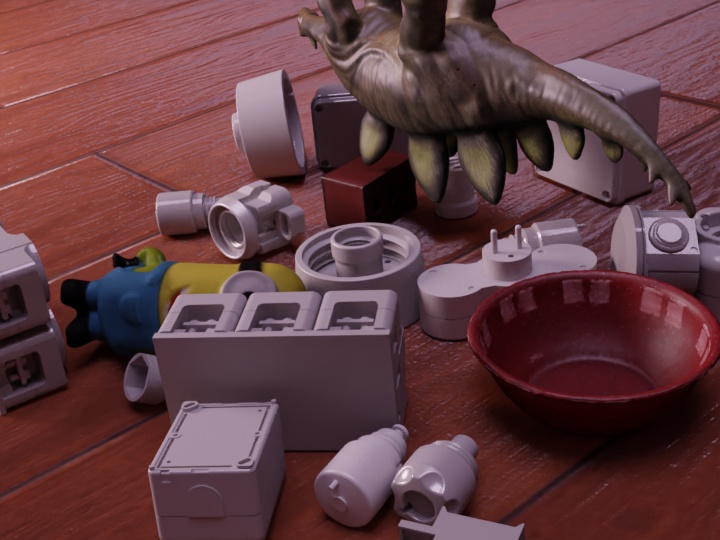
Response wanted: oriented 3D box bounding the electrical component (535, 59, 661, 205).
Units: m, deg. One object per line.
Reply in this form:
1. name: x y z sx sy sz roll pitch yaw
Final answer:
1. electrical component: 0.218 -0.130 0.995 0.056 0.108 0.109 -19 31 -28

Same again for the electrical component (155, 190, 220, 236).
1. electrical component: -0.154 -0.054 0.999 0.078 0.040 0.040 -5 28 2

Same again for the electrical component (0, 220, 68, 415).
1. electrical component: -0.288 0.016 0.826 0.060 0.105 0.186 -22 32 -27

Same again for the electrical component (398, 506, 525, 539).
1. electrical component: 0.055 0.162 0.553 0.081 0.042 0.063 6 34 24

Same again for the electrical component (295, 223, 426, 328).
1. electrical component: 0.000 0.000 0.846 0.108 0.060 0.108 -5 28 3

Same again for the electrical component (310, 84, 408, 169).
1. electrical component: 0.009 -0.150 1.106 0.113 0.078 0.057 -4 25 4

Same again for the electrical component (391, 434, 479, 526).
1. electrical component: 0.049 0.120 0.630 0.043 0.043 0.062 11 31 29

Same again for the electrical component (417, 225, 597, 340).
1. electrical component: 0.111 0.001 0.808 0.138 0.073 0.052 -10 28 -8

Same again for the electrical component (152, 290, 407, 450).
1. electrical component: -0.048 0.064 0.704 0.150 0.089 0.061 -1 28 9

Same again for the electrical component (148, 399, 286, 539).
1. electrical component: -0.081 0.120 0.644 0.062 0.061 0.096 -2 21 7

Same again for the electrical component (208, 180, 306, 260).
1. electrical component: -0.096 -0.043 0.949 0.078 0.058 0.057 21 35 40

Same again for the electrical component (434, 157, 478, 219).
1. electrical component: 0.087 -0.076 0.985 0.040 0.046 0.040 -5 28 3

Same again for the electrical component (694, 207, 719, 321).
1. electrical component: 0.278 -0.008 0.806 0.054 0.059 0.095 1 29 13

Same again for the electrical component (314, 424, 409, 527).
1. electrical component: 0.006 0.119 0.644 0.040 0.040 0.078 11 32 29

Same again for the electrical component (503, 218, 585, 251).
1. electrical component: 0.144 -0.018 0.873 0.078 0.040 0.040 -8 28 -3

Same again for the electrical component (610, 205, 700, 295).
1. electrical component: 0.217 -0.008 0.799 0.051 0.080 0.080 1 28 2

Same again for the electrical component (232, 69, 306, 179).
1. electrical component: -0.096 -0.144 1.090 0.060 0.108 0.108 -10 28 5
